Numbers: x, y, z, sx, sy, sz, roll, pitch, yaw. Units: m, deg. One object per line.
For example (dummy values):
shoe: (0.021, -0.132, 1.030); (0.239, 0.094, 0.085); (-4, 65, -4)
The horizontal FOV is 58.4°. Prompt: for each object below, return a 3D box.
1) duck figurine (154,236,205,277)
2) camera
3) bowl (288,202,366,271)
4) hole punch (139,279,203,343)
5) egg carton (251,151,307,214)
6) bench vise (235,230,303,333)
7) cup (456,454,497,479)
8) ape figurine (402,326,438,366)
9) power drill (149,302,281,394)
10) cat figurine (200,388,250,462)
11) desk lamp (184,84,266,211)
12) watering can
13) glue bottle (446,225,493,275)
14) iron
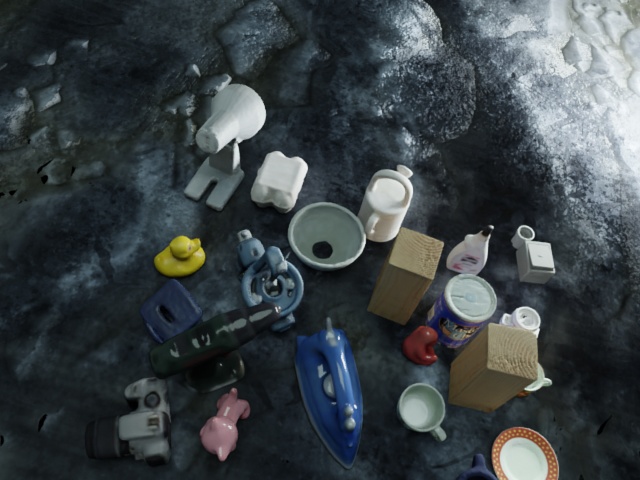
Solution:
duck figurine: (-0.290, 0.026, 1.179); (0.105, 0.086, 0.077); (-16, 62, -18)
camera: (-0.329, 0.316, 0.986); (0.137, 0.101, 0.143); (-5, 60, -12)
bowl: (0.011, 0.004, 1.247); (0.167, 0.075, 0.167); (4, 58, -6)
hole punch: (-0.285, 0.148, 1.103); (0.101, 0.091, 0.108); (-36, 70, -26)
egg carton: (-0.094, -0.135, 1.320); (0.107, 0.069, 0.150); (16, 58, 1)
bench vise: (-0.116, 0.060, 1.107); (0.207, 0.220, 0.122); (42, 62, 17)
cup: (0.265, 0.443, 1.005); (0.091, 0.095, 0.118); (11, 58, -2)
ape figurine: (0.208, 0.205, 1.144); (0.076, 0.092, 0.078); (10, 58, -2)
power drill: (-0.182, 0.196, 1.020); (0.230, 0.208, 0.075); (-19, 63, -19)
cat figurine: (-0.168, 0.321, 0.999); (0.067, 0.118, 0.128); (17, 58, 2)
desk lamp: (-0.211, -0.209, 1.261); (0.118, 0.213, 0.203); (23, 58, 6)
watering can: (0.147, -0.093, 1.257); (0.101, 0.194, 0.173); (10, 58, -2)
glue bottle: (0.333, 0.018, 1.231); (0.078, 0.173, 0.037); (12, 58, -1)
iron: (0.032, 0.273, 1.045); (0.119, 0.141, 0.258); (-8, 60, -13)
